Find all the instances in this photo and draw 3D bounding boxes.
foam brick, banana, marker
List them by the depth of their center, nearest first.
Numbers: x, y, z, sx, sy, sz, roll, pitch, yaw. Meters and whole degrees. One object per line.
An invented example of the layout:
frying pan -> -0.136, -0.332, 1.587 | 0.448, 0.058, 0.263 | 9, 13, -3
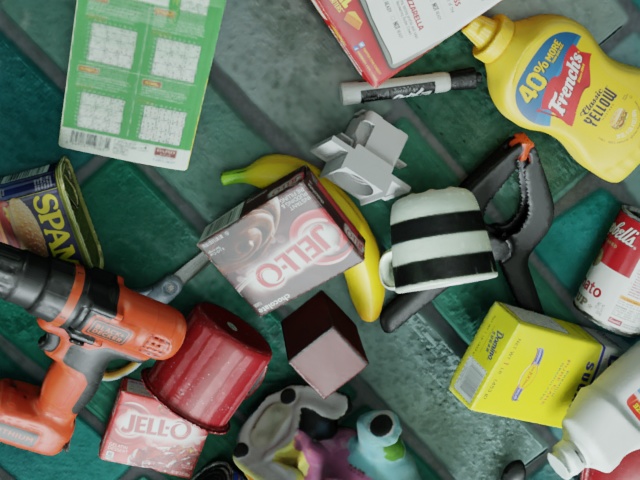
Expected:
marker -> 0.077, -0.130, 0.898 | 0.121, 0.020, 0.020 | -8, 111, -5
banana -> 0.005, -0.011, 0.926 | 0.070, 0.037, 0.197 | -35, 111, 26
foam brick -> 0.003, 0.091, 0.940 | 0.051, 0.078, 0.053 | -39, 110, 9

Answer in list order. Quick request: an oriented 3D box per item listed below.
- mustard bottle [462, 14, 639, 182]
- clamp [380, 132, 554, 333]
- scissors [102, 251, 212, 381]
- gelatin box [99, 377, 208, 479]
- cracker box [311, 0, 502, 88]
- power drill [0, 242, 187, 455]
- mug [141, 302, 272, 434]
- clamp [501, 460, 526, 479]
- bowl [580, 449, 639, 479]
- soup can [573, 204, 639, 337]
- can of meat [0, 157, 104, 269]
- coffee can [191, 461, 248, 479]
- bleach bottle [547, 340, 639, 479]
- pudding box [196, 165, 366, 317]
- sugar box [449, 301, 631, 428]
mustard bottle -> 0.199, -0.133, 0.894 | 0.191, 0.058, 0.096 | 29, 102, -17
clamp -> 0.162, 0.009, 0.954 | 0.164, 0.036, 0.210 | 14, 112, -15
scissors -> -0.151, 0.036, 0.930 | 0.096, 0.016, 0.202 | 33, 103, -18
gelatin box -> -0.149, 0.172, 0.974 | 0.089, 0.030, 0.073 | 17, 107, -14
cracker box -> 0.081, -0.248, 0.827 | 0.214, 0.072, 0.164 | -35, 112, 4
power drill -> -0.230, 0.093, 0.880 | 0.184, 0.057, 0.188 | 26, 124, -27
mug -> -0.088, 0.112, 0.936 | 0.117, 0.093, 0.081 | 26, 101, -48
clamp -> 0.179, 0.293, 1.063 | 0.171, 0.039, 0.120 | -42, 110, 8
bowl -> 0.335, 0.222, 1.030 | 0.162, 0.055, 0.162 | -10, 120, -18
soup can -> 0.280, 0.028, 0.962 | 0.068, 0.068, 0.102 | 19, 107, -15
can of meat -> -0.235, -0.008, 0.880 | 0.084, 0.057, 0.102 | -15, 112, 0
coffee can -> -0.066, 0.287, 0.991 | 0.140, 0.103, 0.103 | 41, 100, -20
bleach bottle -> 0.310, 0.136, 0.965 | 0.250, 0.068, 0.102 | -34, 113, -16
pudding box -> -0.031, 0.002, 0.893 | 0.114, 0.039, 0.090 | -29, 114, 24
sugar box -> 0.208, 0.120, 0.969 | 0.176, 0.048, 0.093 | 17, 109, -33
